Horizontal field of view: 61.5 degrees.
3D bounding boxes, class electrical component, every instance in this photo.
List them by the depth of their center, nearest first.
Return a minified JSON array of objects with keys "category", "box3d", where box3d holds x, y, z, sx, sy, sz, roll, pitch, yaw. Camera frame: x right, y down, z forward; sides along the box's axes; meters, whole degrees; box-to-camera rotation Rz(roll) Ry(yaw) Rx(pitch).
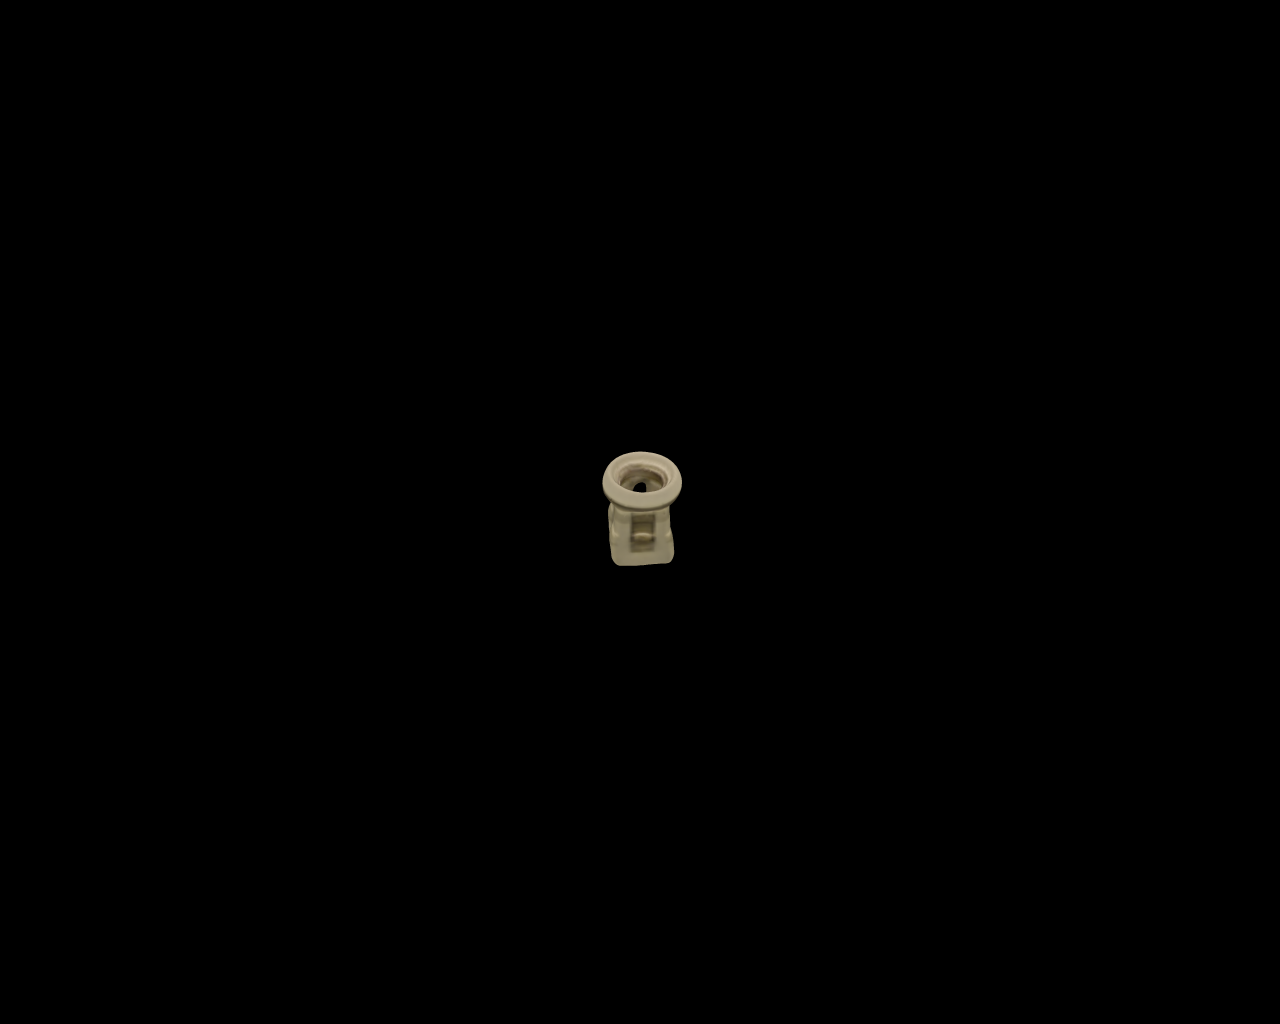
[{"category":"electrical component","box3d":[0.001,-0.003,0.650,0.048,0.055,0.066,-3,37,-4]}]
